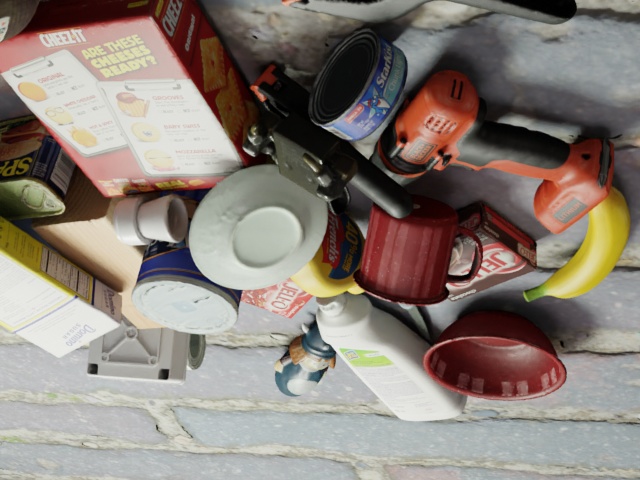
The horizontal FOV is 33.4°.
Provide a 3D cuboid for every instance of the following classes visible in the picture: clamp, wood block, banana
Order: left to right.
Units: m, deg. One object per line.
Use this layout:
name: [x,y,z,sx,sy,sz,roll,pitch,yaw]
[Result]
wood block: [-0.195,0.003,1.106,0.091,0.090,0.206,-6,145,23]
clamp: [-0.001,-0.079,0.938,0.171,0.039,0.120,48,154,-14]
clamp: [0.072,-0.193,0.761,0.210,0.036,0.164,-10,143,33]
banana: [0.256,0.007,1.011,0.069,0.037,0.198,-12,148,-18]

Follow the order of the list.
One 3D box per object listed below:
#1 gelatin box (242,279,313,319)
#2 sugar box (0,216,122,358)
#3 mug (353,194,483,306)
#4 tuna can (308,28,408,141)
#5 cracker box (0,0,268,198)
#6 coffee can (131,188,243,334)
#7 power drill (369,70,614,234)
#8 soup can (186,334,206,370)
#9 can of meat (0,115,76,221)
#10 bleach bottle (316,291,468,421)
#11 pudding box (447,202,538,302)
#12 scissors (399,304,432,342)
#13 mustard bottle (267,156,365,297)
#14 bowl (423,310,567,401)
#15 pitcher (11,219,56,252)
gelatin box: [-0.047,0.050,1.192,0.073,0.030,0.089,21,147,-16]
sugar box: [-0.290,0.048,1.058,0.093,0.048,0.176,-27,138,23]
mug: [0.095,0.008,0.998,0.117,0.093,0.081,10,110,3]
tuna can: [0.030,-0.122,0.842,0.033,0.086,0.086,27,145,-28]
cracker box: [-0.156,-0.128,0.903,0.164,0.072,0.213,-4,145,22]
coffee can: [-0.117,0.006,1.038,0.103,0.140,0.103,8,149,5]
power drill: [0.142,-0.064,0.926,0.187,0.057,0.185,16,156,-11]
soup can: [-0.199,0.125,1.322,0.102,0.068,0.068,2,147,14]
can of meat: [-0.282,-0.070,1.020,0.102,0.084,0.057,-6,144,26]
bleach bottle: [0.078,0.129,1.252,0.103,0.068,0.250,-11,140,30]
pudding box: [0.146,0.014,1.067,0.090,0.039,0.114,33,142,-31]
scissors: [0.077,0.061,1.186,0.096,0.016,0.202,6,148,10]
mustard bottle: [-0.006,0.001,1.038,0.058,0.096,0.191,-21,137,38]
bowl: [0.200,0.125,1.214,0.162,0.055,0.162,8,148,5]
pitcher: [-0.390,-0.023,1.098,0.145,0.149,0.242,-37,137,8]
